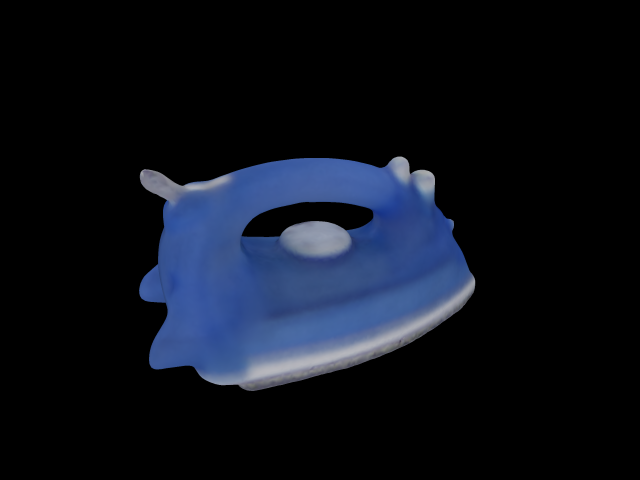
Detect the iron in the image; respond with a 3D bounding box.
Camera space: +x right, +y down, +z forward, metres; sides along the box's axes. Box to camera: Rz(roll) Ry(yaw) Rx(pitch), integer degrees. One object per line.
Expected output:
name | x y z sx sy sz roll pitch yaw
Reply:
iron | 0.004 0.001 0.400 0.259 0.141 0.118 -11 32 -18
